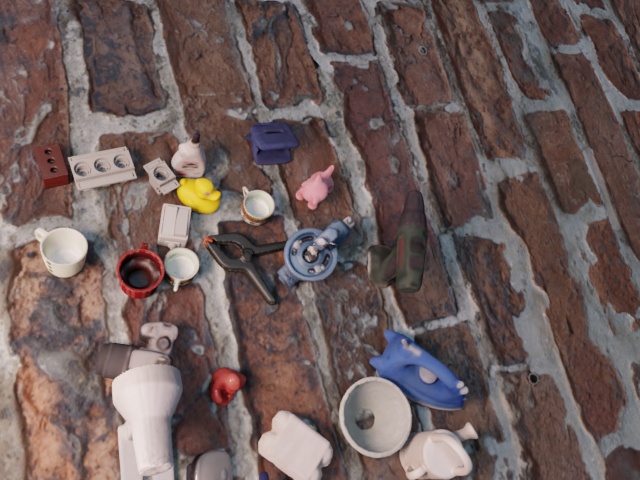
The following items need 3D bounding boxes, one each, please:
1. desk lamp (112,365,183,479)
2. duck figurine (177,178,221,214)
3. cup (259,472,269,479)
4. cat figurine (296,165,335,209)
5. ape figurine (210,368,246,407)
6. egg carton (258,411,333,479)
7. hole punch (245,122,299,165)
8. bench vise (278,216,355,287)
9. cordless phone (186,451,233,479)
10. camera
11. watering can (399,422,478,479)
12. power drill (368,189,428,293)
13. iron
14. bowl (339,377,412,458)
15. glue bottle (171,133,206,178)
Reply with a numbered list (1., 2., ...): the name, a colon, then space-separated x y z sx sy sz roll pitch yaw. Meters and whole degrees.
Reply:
1. desk lamp: -0.305 0.341 1.030 0.118 0.213 0.203 -4 71 -21
2. duck figurine: -0.270 -0.112 1.294 0.105 0.086 0.077 30 63 -7
3. cup: -0.116 0.509 1.101 0.092 0.094 0.118 3 69 -19
4. cat figurine: -0.004 -0.131 1.380 0.067 0.117 0.128 38 62 -2
5. ape figurine: -0.184 0.293 1.162 0.078 0.092 0.076 -13 74 -24
6. egg carton: -0.048 0.427 1.172 0.150 0.069 0.107 37 62 -3
7. hole punch: -0.117 -0.246 1.400 0.109 0.091 0.101 -9 73 -23
8. bench vise: 0.002 -0.002 1.274 0.121 0.219 0.208 32 62 -5
9. cordless phone: -0.189 0.462 1.041 0.094 0.184 0.147 -1 70 -20
10. camera: -0.358 0.225 1.120 0.137 0.100 0.143 13 66 -15
11. watering can: 0.257 0.446 1.207 0.101 0.193 0.173 39 62 -2
12. power drill: 0.184 0.022 1.338 0.076 0.208 0.229 7 67 -17
13. iron: 0.249 0.302 1.290 0.258 0.141 0.119 34 62 -5
14. bowl: 0.110 0.386 1.244 0.168 0.074 0.167 7 67 -17
15. glue bottle: -0.285 -0.191 1.269 0.078 0.173 0.037 -5 71 -21
